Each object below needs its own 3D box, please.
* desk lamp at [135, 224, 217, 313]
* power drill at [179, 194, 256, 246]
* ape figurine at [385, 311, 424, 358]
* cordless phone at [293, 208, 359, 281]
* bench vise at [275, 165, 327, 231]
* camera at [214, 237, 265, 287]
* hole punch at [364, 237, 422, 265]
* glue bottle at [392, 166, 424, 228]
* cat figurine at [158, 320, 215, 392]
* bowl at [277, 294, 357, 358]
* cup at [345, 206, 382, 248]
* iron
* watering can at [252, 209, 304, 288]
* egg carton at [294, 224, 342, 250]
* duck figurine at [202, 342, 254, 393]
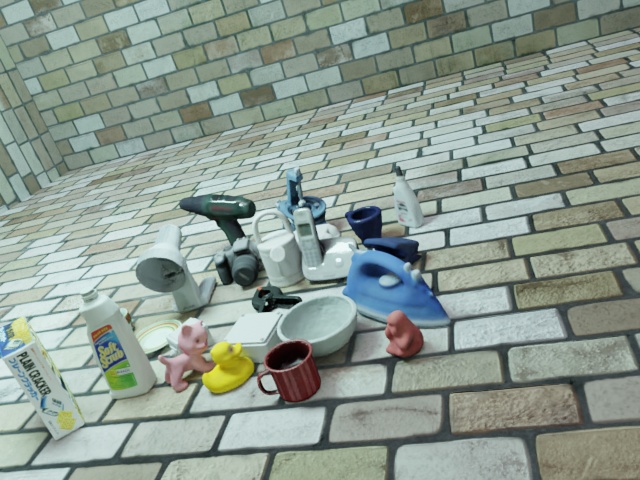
[{"bbox_3d":[-0.366,0.079,1.454,0.118,0.214,0.203,-14,24,9],"label":"desk lamp"},{"bbox_3d":[-0.279,-0.040,1.654,0.229,0.209,0.076,-8,26,22],"label":"power drill"},{"bbox_3d":[0.148,0.170,1.054,0.076,0.092,0.078,-14,24,9],"label":"ape figurine"},{"bbox_3d":[0.013,0.005,1.385,0.147,0.185,0.094,-9,26,20],"label":"cordless phone"},{"bbox_3d":[-0.077,-0.106,1.640,0.206,0.220,0.122,1,30,36],"label":"bench vise"},{"bbox_3d":[-0.215,0.063,1.523,0.143,0.101,0.136,-16,24,5],"label":"camera"},{"bbox_3d":[0.172,0.019,1.359,0.108,0.091,0.101,8,35,44],"label":"hole punch"},{"bbox_3d":[0.223,-0.117,1.514,0.037,0.173,0.077,-33,28,-30],"label":"glue bottle"},{"bbox_3d":[-0.278,0.229,1.191,0.128,0.118,0.067,-34,29,-31],"label":"cat figurine"},{"bbox_3d":[0.003,0.183,1.147,0.167,0.075,0.167,-15,24,7],"label":"bowl"},{"bbox_3d":[0.116,-0.031,1.502,0.092,0.095,0.117,-35,29,-33],"label":"cup"},{"bbox_3d":[0.152,0.085,1.171,0.119,0.142,0.257,-34,28,-31],"label":"iron"},{"bbox_3d":[-0.103,0.015,1.432,0.101,0.194,0.172,-28,26,-20],"label":"watering can"},{"bbox_3d":[-0.018,0.009,1.539,0.150,0.069,0.107,-10,25,18],"label":"egg carton"},{"bbox_3d":[-0.190,0.245,1.135,0.105,0.086,0.077,-28,26,-21],"label":"duck figurine"}]
